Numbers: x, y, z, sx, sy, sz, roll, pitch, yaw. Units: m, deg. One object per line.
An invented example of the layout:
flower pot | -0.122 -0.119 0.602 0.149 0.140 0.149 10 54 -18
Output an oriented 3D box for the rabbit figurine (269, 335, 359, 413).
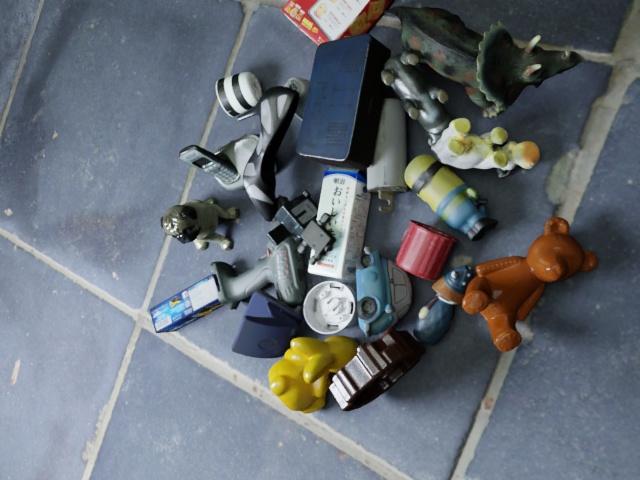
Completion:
rabbit figurine | -0.009 0.229 1.006 0.173 0.162 0.122 -29 58 4

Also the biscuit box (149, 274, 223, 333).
biscuit box | -0.286 0.143 1.197 0.203 0.062 0.059 -28 73 23

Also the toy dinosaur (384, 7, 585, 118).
toy dinosaur | 0.222 -0.330 0.913 0.405 0.192 0.131 37 99 25

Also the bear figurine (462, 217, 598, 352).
bear figurine | 0.334 0.065 0.848 0.196 0.132 0.120 -35 98 24

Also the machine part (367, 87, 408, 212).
machine part | 0.126 -0.173 1.009 0.079 0.079 0.243 -5 81 27

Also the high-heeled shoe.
high-heeled shoe | -0.080 -0.167 1.048 0.145 0.086 0.248 -11 99 25

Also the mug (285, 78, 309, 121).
mug | -0.024 -0.275 1.083 0.081 0.107 0.110 -45 64 18

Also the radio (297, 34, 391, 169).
radio | 0.042 -0.250 0.989 0.131 0.073 0.229 9 87 40

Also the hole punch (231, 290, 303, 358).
hole punch | -0.104 0.176 1.043 0.116 0.092 0.142 26 126 2

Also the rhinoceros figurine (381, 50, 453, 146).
rhinoceros figurine | 0.179 -0.242 0.951 0.073 0.112 0.190 -39 98 6

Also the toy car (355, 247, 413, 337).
toy car | 0.117 0.095 0.977 0.103 0.109 0.161 -1 71 5

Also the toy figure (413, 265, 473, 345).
toy figure | 0.215 0.108 0.936 0.058 0.064 0.154 33 101 36

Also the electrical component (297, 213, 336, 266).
electrical component | -0.002 -0.003 1.000 0.063 0.021 0.094 45 107 29

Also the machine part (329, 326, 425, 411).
machine part | 0.097 0.222 0.927 0.179 0.179 0.056 -47 62 15

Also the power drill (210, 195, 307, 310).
power drill | -0.124 0.044 1.122 0.207 0.086 0.232 -21 74 17

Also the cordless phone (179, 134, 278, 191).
cordless phone | -0.190 -0.177 1.116 0.147 0.184 0.089 -20 71 25

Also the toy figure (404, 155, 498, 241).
toy figure | 0.225 -0.078 0.938 0.082 0.089 0.180 -41 65 9

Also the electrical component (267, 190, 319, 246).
electrical component | -0.050 -0.038 1.055 0.075 0.119 0.047 51 142 7

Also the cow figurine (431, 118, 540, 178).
cow figurine | 0.279 -0.146 0.914 0.167 0.098 0.068 12 79 -8

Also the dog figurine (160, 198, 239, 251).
dog figurine | -0.291 -0.045 1.150 0.173 0.190 0.121 0 84 29
